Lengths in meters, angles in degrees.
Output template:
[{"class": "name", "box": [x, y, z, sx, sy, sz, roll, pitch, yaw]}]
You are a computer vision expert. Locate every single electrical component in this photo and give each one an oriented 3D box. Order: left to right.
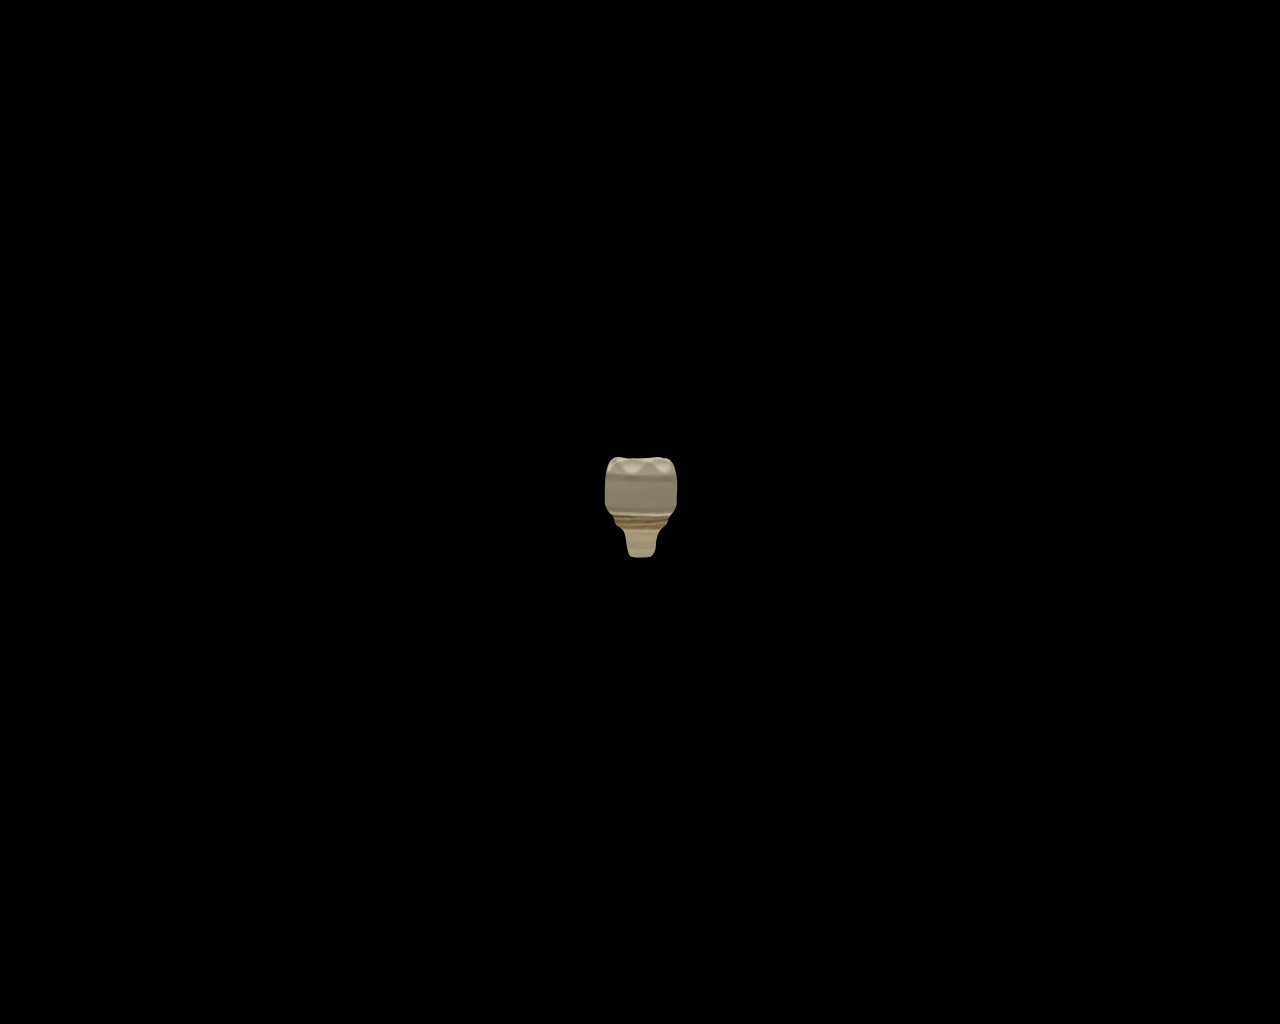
[{"class": "electrical component", "box": [0.001, -0.003, 0.650, 0.043, 0.062, 0.043, 0, 5, 0]}]
